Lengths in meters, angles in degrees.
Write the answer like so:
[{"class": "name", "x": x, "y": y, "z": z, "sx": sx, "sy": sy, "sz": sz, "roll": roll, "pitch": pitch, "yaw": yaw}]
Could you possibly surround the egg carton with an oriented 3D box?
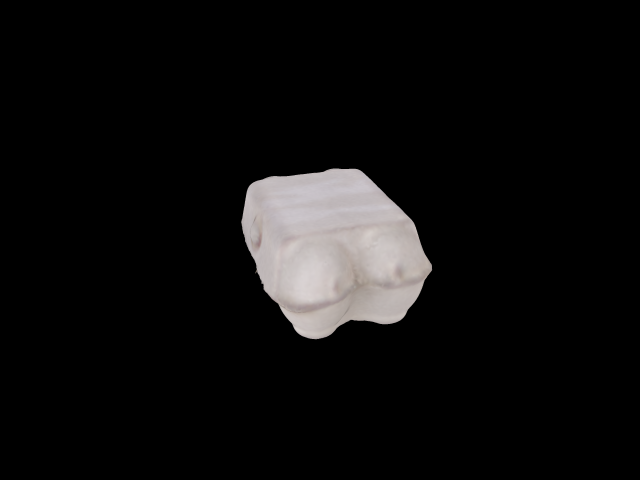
[{"class": "egg carton", "x": 0.004, "y": 0.001, "z": 0.400, "sx": 0.107, "sy": 0.069, "sz": 0.150, "roll": -9, "pitch": 30, "yaw": -16}]
